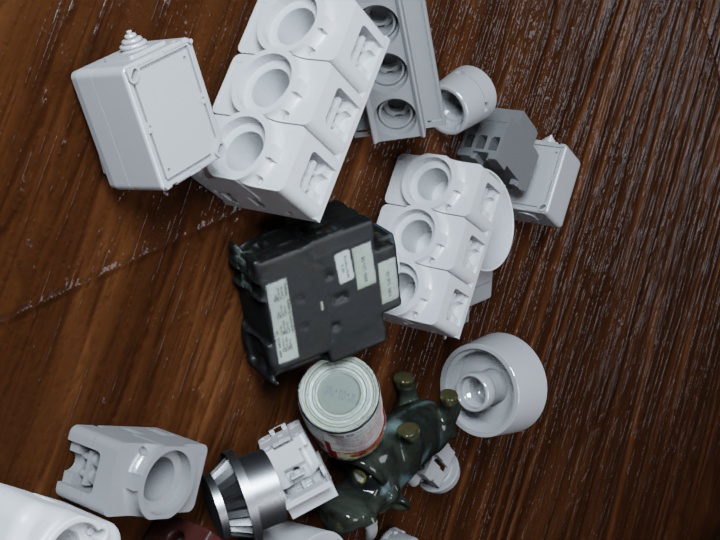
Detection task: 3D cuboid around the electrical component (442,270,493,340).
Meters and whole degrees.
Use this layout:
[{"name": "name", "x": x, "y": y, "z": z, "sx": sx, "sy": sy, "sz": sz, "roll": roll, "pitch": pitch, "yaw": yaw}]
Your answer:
[{"name": "electrical component", "x": 0.092, "y": 0.032, "z": 1.082, "sx": 0.083, "sy": 0.047, "sz": 0.075, "roll": -18, "pitch": 115, "yaw": -53}]

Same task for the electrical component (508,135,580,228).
[{"name": "electrical component", "x": 0.201, "y": -0.101, "z": 1.189, "sx": 0.061, "sy": 0.062, "sz": 0.096, "roll": 31, "pitch": 74, "yaw": -56}]

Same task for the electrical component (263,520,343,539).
[{"name": "electrical component", "x": -0.065, "y": 0.264, "z": 0.910, "sx": 0.108, "sy": 0.060, "sz": 0.108, "roll": -24, "pitch": 120, "yaw": -51}]

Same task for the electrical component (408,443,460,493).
[{"name": "electrical component", "x": 0.074, "y": 0.200, "z": 1.113, "sx": 0.055, "sy": 0.048, "sz": 0.066, "roll": 50, "pitch": 59, "yaw": -42}]

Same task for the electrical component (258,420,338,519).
[{"name": "electrical component", "x": -0.053, "y": 0.161, "z": 0.883, "sx": 0.042, "sy": 0.081, "sz": 0.063, "roll": -28, "pitch": 101, "yaw": -5}]

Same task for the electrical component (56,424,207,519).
[{"name": "electrical component", "x": -0.152, "y": 0.138, "z": 0.741, "sx": 0.089, "sy": 0.056, "sz": 0.050, "roll": 16, "pitch": 87, "yaw": -57}]

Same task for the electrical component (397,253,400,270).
[{"name": "electrical component", "x": 0.000, "y": 0.000, "z": 0.933, "sx": 0.055, "sy": 0.047, "sz": 0.055, "roll": -24, "pitch": 120, "yaw": -51}]

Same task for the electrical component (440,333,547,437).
[{"name": "electrical component", "x": 0.134, "y": 0.123, "z": 1.125, "sx": 0.060, "sy": 0.108, "sz": 0.108, "roll": -8, "pitch": 107, "yaw": -49}]

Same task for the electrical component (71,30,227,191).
[{"name": "electrical component", "x": -0.138, "y": -0.105, "z": 0.684, "sx": 0.062, "sy": 0.061, "sz": 0.096, "roll": -40, "pitch": 124, "yaw": -44}]

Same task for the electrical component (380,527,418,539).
[{"name": "electrical component", "x": 0.049, "y": 0.291, "z": 1.090, "sx": 0.048, "sy": 0.062, "sz": 0.048, "roll": -25, "pitch": 121, "yaw": -51}]

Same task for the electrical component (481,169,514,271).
[{"name": "electrical component", "x": 0.107, "y": -0.052, "z": 1.060, "sx": 0.099, "sy": 0.064, "sz": 0.099, "roll": -24, "pitch": 120, "yaw": -51}]

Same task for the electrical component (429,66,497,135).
[{"name": "electrical component", "x": 0.093, "y": -0.159, "z": 1.016, "sx": 0.047, "sy": 0.055, "sz": 0.055, "roll": -37, "pitch": 130, "yaw": -40}]

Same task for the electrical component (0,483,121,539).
[{"name": "electrical component", "x": -0.200, "y": 0.173, "z": 0.677, "sx": 0.095, "sy": 0.059, "sz": 0.053, "roll": 40, "pitch": 67, "yaw": -54}]

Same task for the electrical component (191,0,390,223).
[{"name": "electrical component", "x": -0.053, "y": -0.120, "z": 0.774, "sx": 0.062, "sy": 0.089, "sz": 0.150, "roll": 38, "pitch": 68, "yaw": -54}]

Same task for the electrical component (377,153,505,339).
[{"name": "electrical component", "x": 0.061, "y": -0.024, "z": 0.978, "sx": 0.062, "sy": 0.089, "sz": 0.150, "roll": 30, "pitch": 75, "yaw": -56}]

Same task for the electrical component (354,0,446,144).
[{"name": "electrical component", "x": 0.023, "y": -0.175, "z": 0.889, "sx": 0.063, "sy": 0.079, "sz": 0.121, "roll": -83, "pitch": 163, "yaw": -54}]
